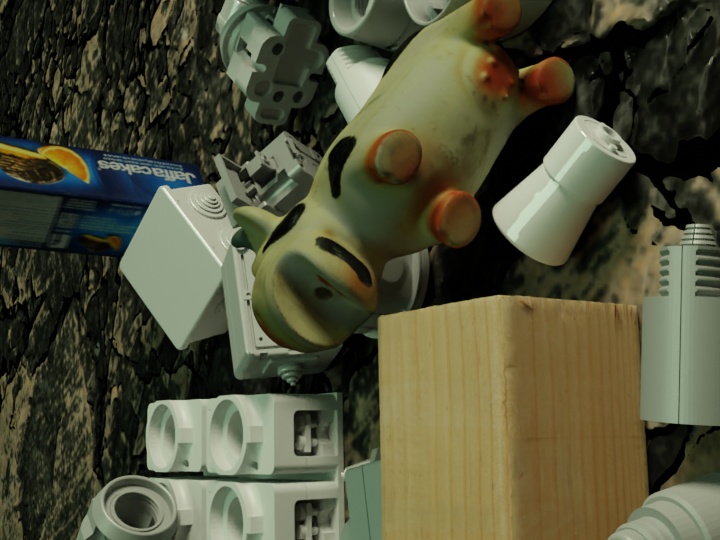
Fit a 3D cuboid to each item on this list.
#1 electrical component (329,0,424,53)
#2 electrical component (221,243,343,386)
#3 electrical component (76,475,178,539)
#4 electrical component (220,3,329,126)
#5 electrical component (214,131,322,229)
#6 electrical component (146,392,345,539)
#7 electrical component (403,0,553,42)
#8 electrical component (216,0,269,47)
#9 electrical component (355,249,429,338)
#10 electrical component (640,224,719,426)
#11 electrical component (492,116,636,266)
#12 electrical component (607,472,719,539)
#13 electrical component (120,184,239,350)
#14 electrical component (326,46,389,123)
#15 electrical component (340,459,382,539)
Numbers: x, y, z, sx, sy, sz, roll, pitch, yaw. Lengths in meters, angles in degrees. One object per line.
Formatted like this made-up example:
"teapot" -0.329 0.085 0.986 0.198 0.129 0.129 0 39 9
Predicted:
"electrical component" 0.014 -0.159 0.640 0.055 0.047 0.055 -10 77 54
"electrical component" -0.051 0.031 0.689 0.061 0.062 0.096 124 139 -62
"electrical component" -0.156 0.176 0.724 0.078 0.058 0.057 57 133 42
"electrical component" -0.062 -0.148 0.740 0.057 0.058 0.078 50 126 42
"electrical component" -0.052 -0.053 0.705 0.064 0.081 0.042 -38 52 18
"electrical component" -0.088 0.140 0.737 0.186 0.060 0.105 -13 75 54
"electrical component" 0.063 -0.174 0.578 0.099 0.064 0.099 -178 90 -69
"electrical component" -0.082 -0.197 0.795 0.061 0.035 0.035 -62 41 26
"electrical component" 0.000 0.000 0.636 0.080 0.051 0.080 -10 78 54
"electrical component" 0.138 0.022 0.442 0.043 0.043 0.081 -3 83 55
"electrical component" 0.099 -0.040 0.510 0.065 0.044 0.044 -55 45 29
"electrical component" 0.125 0.107 0.425 0.040 0.078 0.040 30 125 55
"electrical component" -0.122 -0.005 0.795 0.099 0.048 0.099 51 128 21
"electrical component" 0.009 -0.104 0.644 0.043 0.043 0.081 -56 44 35
"electrical component" 0.014 0.152 0.600 0.076 0.047 0.083 -28 63 50
